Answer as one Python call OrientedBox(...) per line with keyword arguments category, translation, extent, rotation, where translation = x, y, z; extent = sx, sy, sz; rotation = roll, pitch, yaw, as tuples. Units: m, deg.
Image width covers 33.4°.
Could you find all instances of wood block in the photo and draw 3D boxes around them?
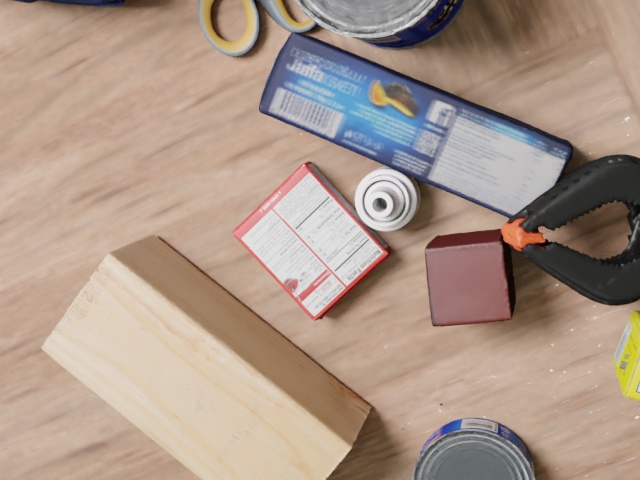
OrientedBox(category="wood block", translation=(-0.077, 0.098, 0.751), extent=(0.206, 0.090, 0.090), rotation=(38, 104, 4))

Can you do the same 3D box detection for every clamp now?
OrientedBox(category="clamp", translation=(0.220, -0.017, 0.675), extent=(0.209, 0.036, 0.164), rotation=(4, 95, -12))

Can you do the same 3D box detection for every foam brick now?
OrientedBox(category="foam brick", translation=(0.101, 0.023, 0.711), extent=(0.051, 0.078, 0.053), rotation=(-5, 97, 13))

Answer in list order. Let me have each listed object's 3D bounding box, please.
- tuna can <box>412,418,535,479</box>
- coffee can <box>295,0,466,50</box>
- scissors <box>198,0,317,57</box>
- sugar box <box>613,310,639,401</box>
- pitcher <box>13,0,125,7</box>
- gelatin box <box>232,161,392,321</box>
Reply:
OrientedBox(category="tuna can", translation=(0.109, 0.170, 0.752), extent=(0.086, 0.033, 0.086), rotation=(2, 98, 11))
OrientedBox(category="coffee can", translation=(0.039, -0.173, 0.664), extent=(0.103, 0.140, 0.103), rotation=(2, 98, 11))
OrientedBox(category="scissors", translation=(-0.080, -0.214, 0.746), extent=(0.096, 0.016, 0.202), rotation=(-41, 88, 12))
OrientedBox(category="sugar box", translation=(0.281, 0.097, 0.678), extent=(0.176, 0.093, 0.048), rotation=(20, 102, 9))
OrientedBox(category="pitcher", translation=(-0.176, -0.279, 0.699), extent=(0.149, 0.145, 0.243), rotation=(7, 96, -5))
OrientedBox(category="gelatin box", translation=(-0.005, 0.001, 0.754), extent=(0.073, 0.030, 0.089), rotation=(-44, 89, 12))
